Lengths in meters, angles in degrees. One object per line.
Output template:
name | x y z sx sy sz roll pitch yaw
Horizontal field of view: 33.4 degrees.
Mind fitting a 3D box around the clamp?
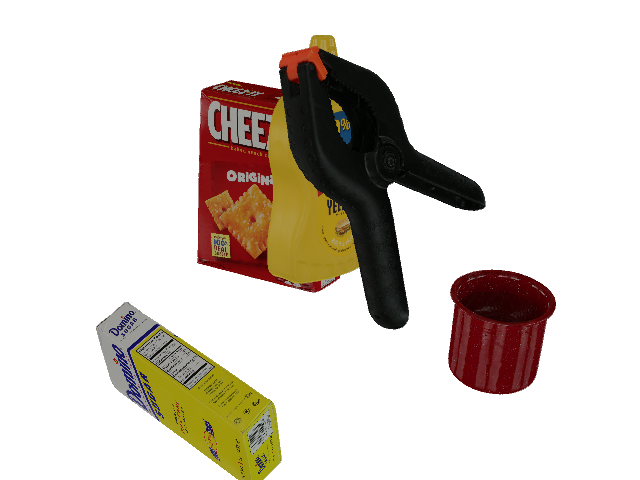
clamp | 0.028 -0.033 0.627 0.039 0.120 0.171 -13 -48 46

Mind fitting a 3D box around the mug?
mug | 0.158 0.078 0.972 0.093 0.081 0.117 -1 29 -7

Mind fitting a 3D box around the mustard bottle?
mustard bottle | 0.001 -0.067 0.855 0.096 0.192 0.058 -16 24 -41

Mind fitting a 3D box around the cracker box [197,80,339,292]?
cracker box | -0.057 -0.061 1.218 0.164 0.214 0.072 14 24 26

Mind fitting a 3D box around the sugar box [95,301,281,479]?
sugar box | -0.115 0.134 0.925 0.176 0.093 0.048 27 53 27
